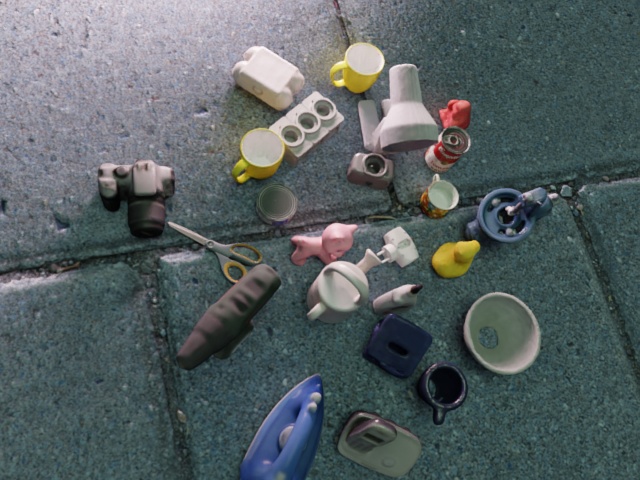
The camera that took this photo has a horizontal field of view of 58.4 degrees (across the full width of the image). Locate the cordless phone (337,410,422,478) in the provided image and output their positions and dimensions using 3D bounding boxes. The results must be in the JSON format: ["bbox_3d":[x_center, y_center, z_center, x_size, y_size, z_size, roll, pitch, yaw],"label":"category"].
[{"bbox_3d":[0.119,0.362,1.017,0.147,0.185,0.094,23,68,-4],"label":"cordless phone"}]

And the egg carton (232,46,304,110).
[{"bbox_3d":[-0.115,-0.358,1.270,0.150,0.069,0.107,31,68,-1],"label":"egg carton"}]

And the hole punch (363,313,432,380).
[{"bbox_3d":[0.153,0.211,1.126,0.108,0.091,0.101,30,68,-1],"label":"hole punch"}]

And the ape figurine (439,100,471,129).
[{"bbox_3d":[0.323,-0.295,1.336,0.076,0.092,0.078,32,68,0],"label":"ape figurine"}]

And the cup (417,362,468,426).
[{"bbox_3d":[0.225,0.300,1.110,0.092,0.095,0.118,15,69,-7],"label":"cup"}]

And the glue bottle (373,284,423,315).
[{"bbox_3d":[0.162,0.112,1.118,0.078,0.173,0.037,-8,73,-15],"label":"glue bottle"}]

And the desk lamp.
[{"bbox_3d":[0.163,-0.260,1.222,0.118,0.213,0.203,-5,73,-14],"label":"desk lamp"}]

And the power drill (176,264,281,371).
[{"bbox_3d":[-0.163,0.148,1.012,0.075,0.208,0.230,40,68,3],"label":"power drill"}]

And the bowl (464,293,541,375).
[{"bbox_3d":[0.365,0.199,1.187,0.167,0.074,0.167,4,71,-11],"label":"bowl"}]

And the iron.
[{"bbox_3d":[-0.045,0.347,1.008,0.118,0.141,0.258,27,68,-2],"label":"iron"}]

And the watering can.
[{"bbox_3d":[0.044,0.086,1.088,0.101,0.194,0.173,25,68,-3],"label":"watering can"}]

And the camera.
[{"bbox_3d":[-0.353,-0.079,1.104,0.143,0.100,0.137,-2,72,-13],"label":"camera"}]

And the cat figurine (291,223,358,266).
[{"bbox_3d":[0.011,0.004,1.150,0.128,0.117,0.067,-3,72,-13],"label":"cat figurine"}]

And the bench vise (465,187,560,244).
[{"bbox_3d":[0.429,-0.077,1.217,0.208,0.219,0.121,-37,83,-21],"label":"bench vise"}]

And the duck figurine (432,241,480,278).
[{"bbox_3d":[0.295,0.034,1.221,0.105,0.086,0.077,-26,79,-19],"label":"duck figurine"}]
